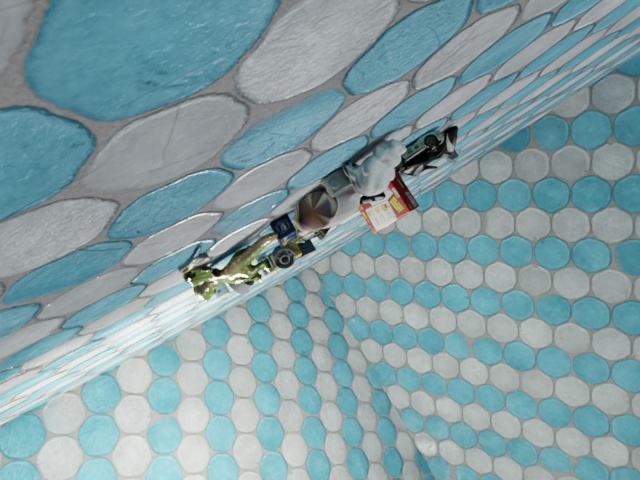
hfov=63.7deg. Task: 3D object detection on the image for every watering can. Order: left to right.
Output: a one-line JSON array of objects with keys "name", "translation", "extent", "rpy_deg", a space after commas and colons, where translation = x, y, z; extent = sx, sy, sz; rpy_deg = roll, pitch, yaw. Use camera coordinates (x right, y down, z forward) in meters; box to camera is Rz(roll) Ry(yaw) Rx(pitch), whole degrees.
[{"name": "watering can", "translation": [0.005, -0.076, 1.507], "extent": [0.342, 0.104, 0.226], "rpy_deg": [-35, 172, 35]}]

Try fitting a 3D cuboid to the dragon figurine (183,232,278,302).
[{"name": "dragon figurine", "translation": [-0.289, 0.090, 1.562], "extent": [0.244, 0.124, 0.402], "rpy_deg": [-17, 160, -31]}]

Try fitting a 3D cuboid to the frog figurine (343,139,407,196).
[{"name": "frog figurine", "translation": [0.153, -0.182, 1.294], "extent": [0.158, 0.124, 0.136], "rpy_deg": [-21, 160, 27]}]
